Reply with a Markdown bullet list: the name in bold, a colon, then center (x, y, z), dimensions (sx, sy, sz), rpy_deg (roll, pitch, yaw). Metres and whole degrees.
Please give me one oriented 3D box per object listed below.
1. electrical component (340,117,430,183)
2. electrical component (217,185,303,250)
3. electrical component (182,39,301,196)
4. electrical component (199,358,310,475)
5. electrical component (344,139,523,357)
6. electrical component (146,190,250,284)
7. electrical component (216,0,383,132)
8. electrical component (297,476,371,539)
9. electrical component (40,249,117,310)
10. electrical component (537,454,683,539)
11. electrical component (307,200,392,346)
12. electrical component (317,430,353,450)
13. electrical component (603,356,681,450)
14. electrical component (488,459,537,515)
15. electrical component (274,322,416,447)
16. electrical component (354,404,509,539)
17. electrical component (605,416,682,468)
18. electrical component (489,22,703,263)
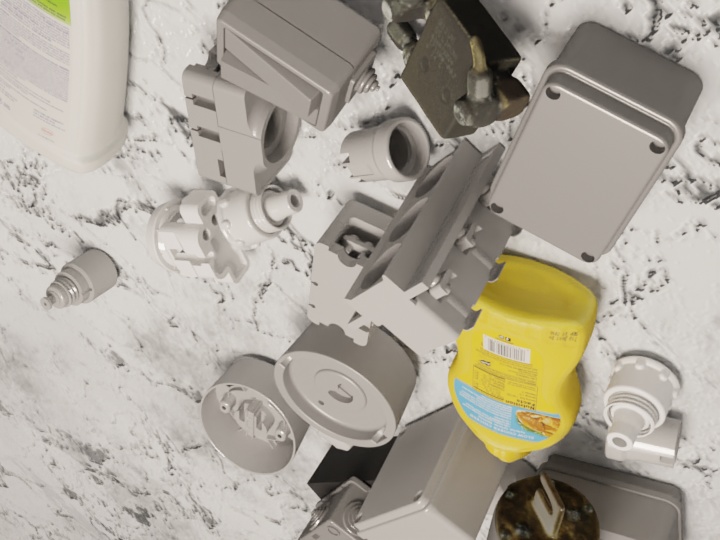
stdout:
- **electrical component**: center (0.015, -0.075, 0.685), dimensions (0.046, 0.040, 0.040), rpy_deg (-3, 130, 47)
- **electrical component**: center (-0.070, -0.043, 0.781), dimensions (0.062, 0.048, 0.048), rpy_deg (-15, 122, 38)
- **electrical component**: center (-0.076, -0.101, 0.715), dimensions (0.056, 0.050, 0.089), rpy_deg (20, 140, 19)
- **electrical component**: center (-0.093, 0.130, 0.972), dimensions (0.099, 0.064, 0.099), rpy_deg (21, 141, 18)
- **electrical component**: center (0.050, -0.012, 0.656), dimensions (0.063, 0.121, 0.079), rpy_deg (41, 143, -13)
- **electrical component**: center (-0.127, -0.026, 0.833), dimensions (0.057, 0.058, 0.078), rpy_deg (3, 134, 31)
- **electrical component**: center (-0.034, -0.125, 0.631), dimensions (0.096, 0.061, 0.061), rpy_deg (34, 165, 2)
- **electrical component**: center (0.001, 0.237, 0.944), dimensions (0.100, 0.048, 0.099), rpy_deg (38, 144, -3)
- **electrical component**: center (-0.252, 0.012, 0.959), dimensions (0.040, 0.078, 0.040), rpy_deg (17, 125, 26)
- **electrical component**: center (0.190, 0.197, 0.835), dimensions (0.113, 0.057, 0.078), rpy_deg (11, 137, 29)
- **electrical component**: center (0.000, 0.000, 0.763), dimensions (0.050, 0.055, 0.089), rpy_deg (25, 143, 13)
- **electrical component**: center (-0.025, 0.125, 0.932), dimensions (0.062, 0.043, 0.043), rpy_deg (34, 143, 4)
- **electrical component**: center (0.183, 0.092, 0.718), dimensions (0.048, 0.062, 0.048), rpy_deg (21, 141, 18)
- **electrical component**: center (0.116, 0.184, 0.891), dimensions (0.040, 0.040, 0.078), rpy_deg (37, 143, -3)
- **electrical component**: center (-0.007, 0.082, 0.856), dimensions (0.108, 0.060, 0.108), rpy_deg (21, 141, 18)
- **electrical component**: center (0.061, 0.170, 0.862), dimensions (0.056, 0.108, 0.109), rpy_deg (39, 143, -11)
- **electrical component**: center (0.199, 0.117, 0.754), dimensions (0.046, 0.040, 0.040), rpy_deg (10, 137, 22)
- **electrical component**: center (0.126, -0.067, 0.591), dimensions (0.078, 0.057, 0.113), rpy_deg (29, 143, 8)
